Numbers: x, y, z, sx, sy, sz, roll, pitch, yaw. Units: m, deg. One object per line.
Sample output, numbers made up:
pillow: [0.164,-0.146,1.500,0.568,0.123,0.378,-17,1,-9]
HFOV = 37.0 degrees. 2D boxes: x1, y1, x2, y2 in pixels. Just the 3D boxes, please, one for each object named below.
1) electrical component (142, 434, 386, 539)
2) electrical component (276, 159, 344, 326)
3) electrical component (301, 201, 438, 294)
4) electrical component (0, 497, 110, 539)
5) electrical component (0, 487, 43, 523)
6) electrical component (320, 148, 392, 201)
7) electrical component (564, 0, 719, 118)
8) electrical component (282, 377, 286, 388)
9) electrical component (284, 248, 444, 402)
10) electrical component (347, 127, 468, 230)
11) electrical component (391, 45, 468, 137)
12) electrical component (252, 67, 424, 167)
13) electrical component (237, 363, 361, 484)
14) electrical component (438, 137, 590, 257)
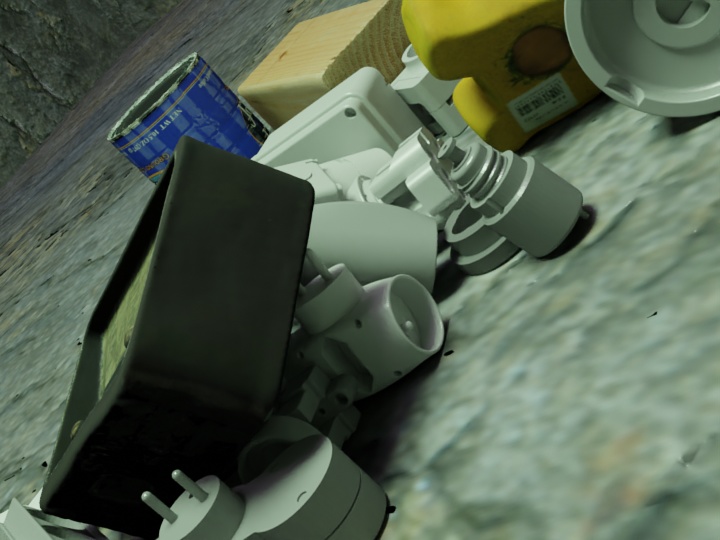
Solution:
electrical component: [-0.064,0.117,0.479,0.138,0.073,0.052,-37,22,18]
electrical component: [-0.041,-0.010,0.650,0.061,0.096,0.061,-15,25,-12]
electrical component: [0.000,0.000,0.600,0.079,0.077,0.043,99,175,-59]
electrical component: [-0.164,0.170,0.575,0.121,0.079,0.063,2,71,62]
electrical component: [-0.196,0.162,0.677,0.077,0.044,0.079,-10,39,56]
electrical component: [-0.001,-0.048,0.692,0.047,0.055,0.055,-23,12,-24]
electrical component: [0.156,-0.135,0.517,0.108,0.108,0.060,-31,18,30]
electrical component: [-0.057,0.061,0.625,0.040,0.040,0.046,-29,19,34]
electrical component: [-0.010,0.024,0.551,0.077,0.079,0.043,-30,15,33]
electrical component: [0.030,-0.044,0.634,0.057,0.058,0.078,-37,9,18]
electrical component: [0.068,-0.145,0.762,0.089,0.055,0.050,-49,21,-12]
electrical component: [-0.015,-0.077,0.755,0.113,0.078,0.057,-31,22,31]
electrical component: [-0.032,0.083,0.527,0.066,0.048,0.055,-35,14,24]
electrical component: [0.073,-0.039,0.529,0.040,0.078,0.040,-52,15,21]
